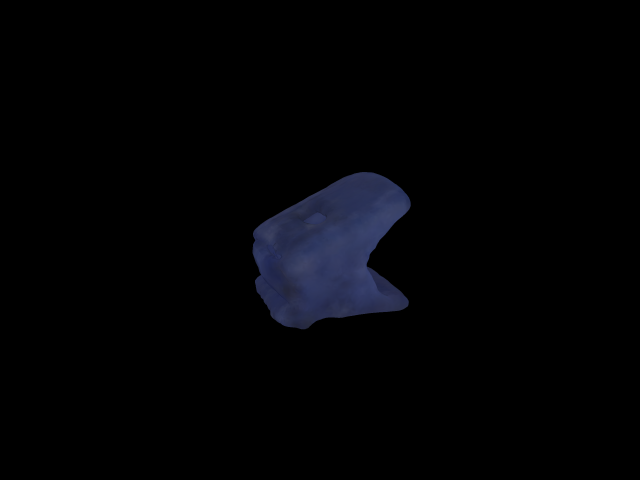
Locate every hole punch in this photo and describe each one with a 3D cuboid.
[{"bbox_3d":[0.004,0.001,0.400,0.101,0.091,0.108,-5,15,-18],"label":"hole punch"}]
